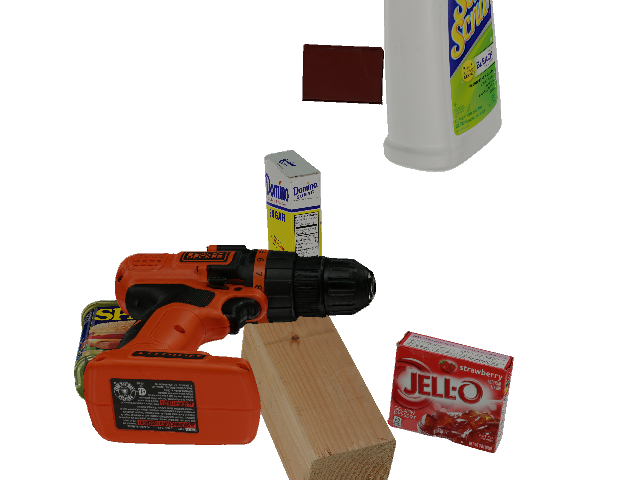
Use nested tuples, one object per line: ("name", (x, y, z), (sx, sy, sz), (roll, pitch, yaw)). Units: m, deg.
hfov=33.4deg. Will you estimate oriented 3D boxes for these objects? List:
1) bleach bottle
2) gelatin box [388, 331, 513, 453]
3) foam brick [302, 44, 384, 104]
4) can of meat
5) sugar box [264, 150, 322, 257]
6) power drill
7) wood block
("bleach bottle", (0.082, -0.183, 0.769), (0.068, 0.251, 0.102), (15, 37, 35))
("gelatin box", (0.100, 0.117, 0.828), (0.089, 0.073, 0.030), (12, 22, 19))
("foam brick", (0.021, -0.159, 1.019), (0.078, 0.051, 0.053), (3, 14, 1))
("can of meat", (-0.159, 0.096, 0.921), (0.102, 0.057, 0.084), (-2, 29, -4))
("sugar box", (-0.033, -0.011, 1.282), (0.048, 0.176, 0.093), (-13, 25, -19))
("power drill", (-0.061, 0.060, 0.691), (0.184, 0.057, 0.187), (-2, 22, 8))
("wood block", (-0.008, 0.168, 1.114), (0.090, 0.090, 0.206), (-9, 43, -20))
